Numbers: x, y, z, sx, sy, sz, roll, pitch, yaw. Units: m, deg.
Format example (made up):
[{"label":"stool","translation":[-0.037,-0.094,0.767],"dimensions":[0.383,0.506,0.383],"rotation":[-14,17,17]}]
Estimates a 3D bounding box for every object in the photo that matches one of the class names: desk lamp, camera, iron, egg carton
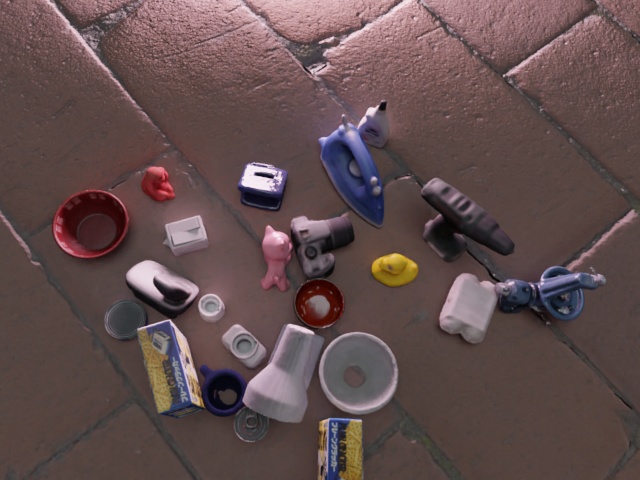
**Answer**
[{"label":"desk lamp","translation":[-0.065,0.256,1.133],"dimensions":[0.118,0.213,0.203],"rotation":[19,70,2]},{"label":"camera","translation":[0.012,0.005,1.286],"dimensions":[0.137,0.101,0.143],"rotation":[-16,73,-10]},{"label":"iron","translation":[0.095,-0.162,1.329],"dimensions":[0.119,0.141,0.258],"rotation":[-23,75,-12]},{"label":"egg carton","translation":[0.333,0.151,1.282],"dimensions":[0.107,0.069,0.150],"rotation":[24,71,3]}]

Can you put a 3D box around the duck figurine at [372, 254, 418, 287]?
[{"label":"duck figurine","translation":[0.174,0.060,1.290],"dimensions":[0.104,0.086,0.077],"rotation":[5,71,-3]}]

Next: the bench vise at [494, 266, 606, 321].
[{"label":"bench vise","translation":[0.494,0.119,1.229],"dimensions":[0.207,0.220,0.121],"rotation":[-12,72,-9]}]

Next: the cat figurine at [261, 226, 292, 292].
[{"label":"cat figurine","translation":[-0.095,0.039,1.255],"dimensions":[0.067,0.118,0.128],"rotation":[2,71,-4]}]

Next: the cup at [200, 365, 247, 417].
[{"label":"cup","translation":[-0.200,0.305,1.166],"dimensions":[0.117,0.095,0.092],"rotation":[44,73,10]}]

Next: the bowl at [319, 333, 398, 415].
[{"label":"bowl","translation":[0.078,0.284,1.210],"dimensions":[0.167,0.075,0.167],"rotation":[2,71,-5]}]

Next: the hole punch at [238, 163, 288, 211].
[{"label":"hole punch","translation":[-0.133,-0.132,1.324],"dimensions":[0.108,0.091,0.101],"rotation":[11,70,-1]}]

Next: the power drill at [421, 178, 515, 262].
[{"label":"power drill","translation":[0.308,-0.027,1.267],"dimensions":[0.076,0.208,0.229],"rotation":[-41,79,-16]}]

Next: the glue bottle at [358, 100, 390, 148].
[{"label":"glue bottle","translation":[0.134,-0.282,1.357],"dimensions":[0.078,0.173,0.037],"rotation":[22,71,3]}]

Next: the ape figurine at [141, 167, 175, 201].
[{"label":"ape figurine","translation":[-0.371,-0.135,1.302],"dimensions":[0.076,0.092,0.078],"rotation":[13,70,-1]}]

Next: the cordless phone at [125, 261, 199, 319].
[{"label":"cordless phone","translation":[-0.334,0.086,1.181],"dimensions":[0.147,0.185,0.094],"rotation":[27,71,4]}]
